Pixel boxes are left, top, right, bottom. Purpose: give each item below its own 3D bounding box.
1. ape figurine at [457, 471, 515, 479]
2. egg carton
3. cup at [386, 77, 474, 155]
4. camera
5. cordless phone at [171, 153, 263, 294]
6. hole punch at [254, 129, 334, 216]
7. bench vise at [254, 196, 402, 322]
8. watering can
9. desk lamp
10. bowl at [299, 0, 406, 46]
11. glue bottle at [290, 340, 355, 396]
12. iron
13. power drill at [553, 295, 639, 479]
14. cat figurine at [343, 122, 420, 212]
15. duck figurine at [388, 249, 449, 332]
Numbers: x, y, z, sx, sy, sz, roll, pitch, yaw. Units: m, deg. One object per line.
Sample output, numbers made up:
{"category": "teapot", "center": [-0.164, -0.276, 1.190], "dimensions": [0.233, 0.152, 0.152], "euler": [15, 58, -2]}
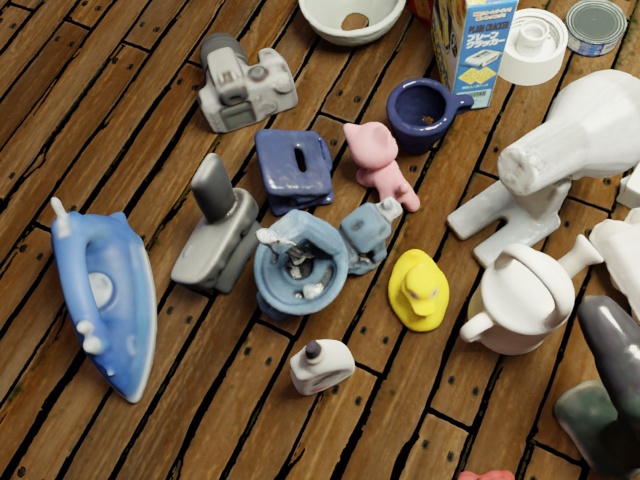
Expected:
{"category": "ape figurine", "center": [0.185, 0.277, 0.615], "dimensions": [0.077, 0.092, 0.076], "euler": [27, 73, 16]}
{"category": "egg carton", "center": [0.407, 0.033, 0.703], "dimensions": [0.107, 0.069, 0.150], "euler": [-22, 68, -3]}
{"category": "cup", "center": [0.150, -0.165, 0.795], "dimensions": [0.117, 0.095, 0.091], "euler": [-10, 67, 2]}
{"category": "camera", "center": [-0.122, -0.253, 0.856], "dimensions": [0.143, 0.101, 0.136], "euler": [-20, 67, -2]}
{"category": "cordless phone", "center": [-0.146, -0.020, 0.718], "dimensions": [0.094, 0.185, 0.148], "euler": [20, 71, 13]}
{"category": "hole punch", "center": [-0.034, -0.103, 0.791], "dimensions": [0.101, 0.091, 0.108], "euler": [-14, 67, 0]}
{"category": "bench vise", "center": [-0.003, -0.004, 0.679], "dimensions": [0.121, 0.220, 0.207], "euler": [35, 76, 18]}
{"category": "watering can", "center": [0.234, 0.056, 0.644], "dimensions": [0.100, 0.194, 0.173], "euler": [32, 75, 17]}
{"category": "desk lamp", "center": [0.271, -0.079, 0.684], "dimensions": [0.203, 0.214, 0.117], "euler": [-34, 69, -8]}
{"category": "bowl", "center": [0.052, -0.363, 0.896], "dimensions": [0.167, 0.075, 0.167], "euler": [-2, 68, 5]}
{"category": "glue bottle", "center": [-0.002, 0.138, 0.646], "dimensions": [0.078, 0.173, 0.037], "euler": [-29, 68, -6]}
{"category": "iron", "center": [-0.281, 0.072, 0.719], "dimensions": [0.118, 0.141, 0.258], "euler": [-21, 67, -2]}
{"category": "power drill", "center": [0.314, 0.177, 0.579], "dimensions": [0.075, 0.208, 0.229], "euler": [-30, 68, -6]}
{"category": "cat figurine", "center": [0.083, -0.102, 0.765], "dimensions": [0.067, 0.118, 0.127], "euler": [-28, 68, -5]}
{"category": "duck figurine", "center": [0.124, 0.056, 0.714], "dimensions": [0.077, 0.086, 0.104], "euler": [-6, 68, 4]}
